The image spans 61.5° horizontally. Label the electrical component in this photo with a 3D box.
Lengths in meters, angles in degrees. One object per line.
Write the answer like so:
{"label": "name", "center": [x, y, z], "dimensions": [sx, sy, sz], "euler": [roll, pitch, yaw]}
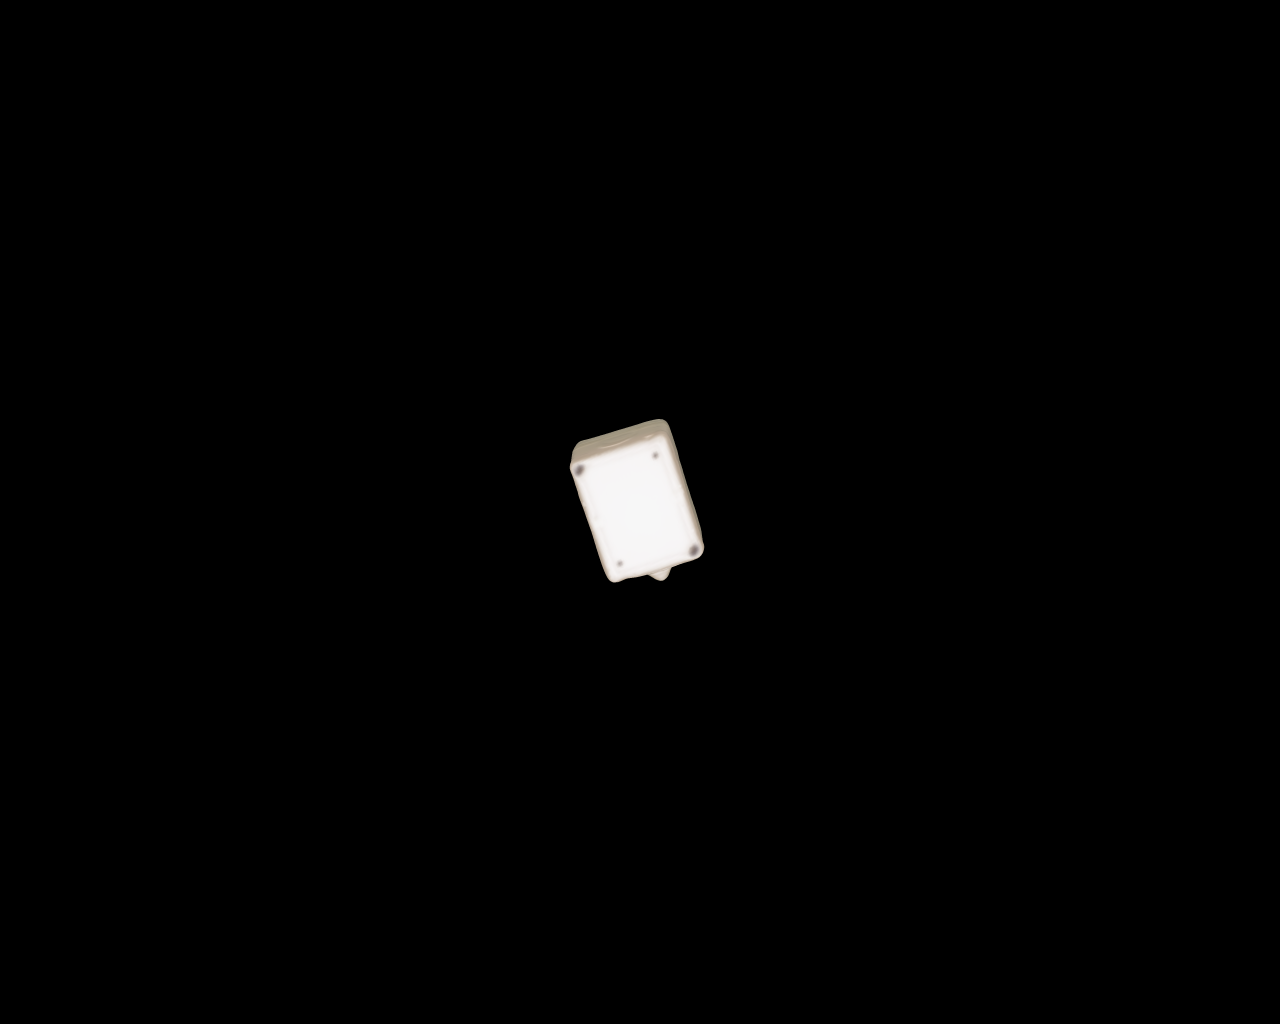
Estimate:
{"label": "electrical component", "center": [0.001, -0.003, 0.650], "dimensions": [0.062, 0.096, 0.061], "euler": [-17, 16, 5]}
